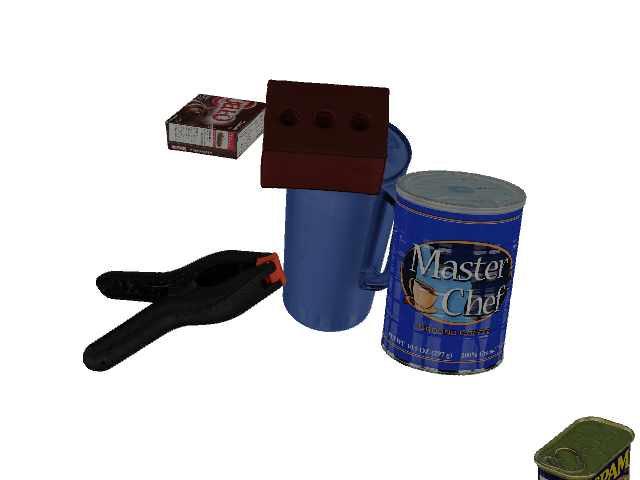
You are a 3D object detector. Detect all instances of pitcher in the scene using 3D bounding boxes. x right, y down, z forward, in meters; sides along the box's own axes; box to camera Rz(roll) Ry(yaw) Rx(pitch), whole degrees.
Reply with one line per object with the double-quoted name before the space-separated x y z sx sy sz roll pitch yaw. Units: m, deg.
"pitcher" 0.026 -0.009 1.196 0.145 0.243 0.149 7 40 -1

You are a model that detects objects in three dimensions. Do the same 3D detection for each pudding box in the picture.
"pudding box" -0.120 -0.136 1.257 0.090 0.039 0.113 9 29 13

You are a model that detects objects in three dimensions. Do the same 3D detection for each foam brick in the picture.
"foam brick" 0.002 -0.064 0.671 0.078 0.053 0.051 3 -24 0

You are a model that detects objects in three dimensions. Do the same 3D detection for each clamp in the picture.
"clamp" -0.114 0.052 0.863 0.171 0.039 0.120 -14 38 14

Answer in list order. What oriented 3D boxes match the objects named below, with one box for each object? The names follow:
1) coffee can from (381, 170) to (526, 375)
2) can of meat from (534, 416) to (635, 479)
"coffee can" 0.106 0.024 0.864 0.103 0.140 0.103 4 18 -1
"can of meat" 0.235 0.218 0.950 0.058 0.084 0.101 14 26 41
